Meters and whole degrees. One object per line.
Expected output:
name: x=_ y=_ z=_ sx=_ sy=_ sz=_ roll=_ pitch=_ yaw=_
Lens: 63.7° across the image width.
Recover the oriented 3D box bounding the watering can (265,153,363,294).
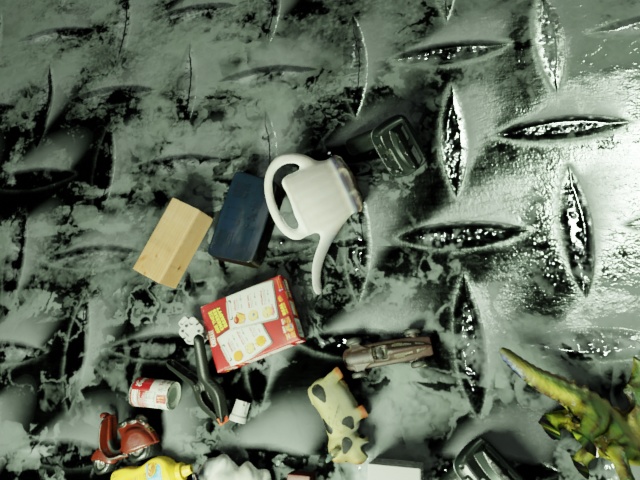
watering can: x=0.004 y=-0.063 z=1.259 sx=0.224 sy=0.104 sz=0.348 roll=-24 pitch=88 yaw=-1

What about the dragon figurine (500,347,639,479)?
dragon figurine: x=0.576 y=0.330 z=1.019 sx=0.244 sy=0.120 sz=0.415 roll=-30 pitch=70 yaw=-15

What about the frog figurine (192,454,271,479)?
frog figurine: x=-0.193 y=0.540 z=1.139 sx=0.160 sy=0.120 sz=0.140 roll=-14 pitch=58 yaw=-28
